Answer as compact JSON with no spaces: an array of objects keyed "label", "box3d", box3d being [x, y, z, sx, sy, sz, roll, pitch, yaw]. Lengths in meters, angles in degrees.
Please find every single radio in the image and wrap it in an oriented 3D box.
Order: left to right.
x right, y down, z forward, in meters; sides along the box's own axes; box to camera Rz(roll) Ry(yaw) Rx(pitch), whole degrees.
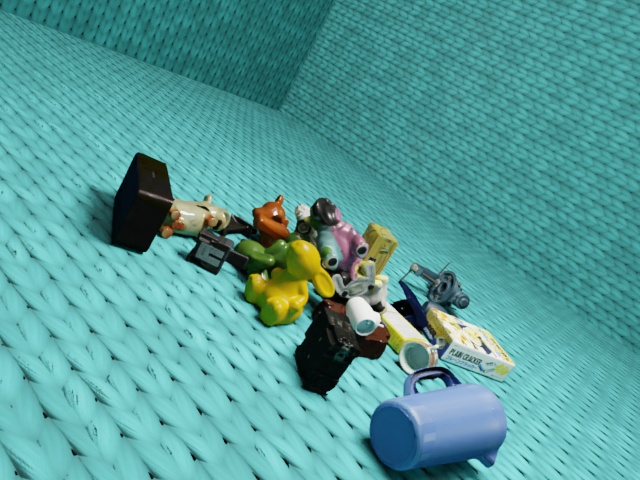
[{"label":"radio","box3d":[-0.367,-0.080,1.101,0.073,0.131,0.230,23,17,-28]}]

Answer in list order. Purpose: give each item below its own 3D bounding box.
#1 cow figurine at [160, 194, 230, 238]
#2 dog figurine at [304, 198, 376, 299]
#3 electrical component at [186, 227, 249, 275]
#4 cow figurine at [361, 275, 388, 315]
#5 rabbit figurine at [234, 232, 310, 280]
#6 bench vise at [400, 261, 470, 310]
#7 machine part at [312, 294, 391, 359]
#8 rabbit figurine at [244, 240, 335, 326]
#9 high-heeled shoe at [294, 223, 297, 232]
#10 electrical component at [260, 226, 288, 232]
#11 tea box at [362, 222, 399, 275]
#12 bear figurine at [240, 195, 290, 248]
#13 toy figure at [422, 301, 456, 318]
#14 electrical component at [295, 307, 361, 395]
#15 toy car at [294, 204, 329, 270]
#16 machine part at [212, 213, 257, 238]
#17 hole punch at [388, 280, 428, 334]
[{"label":"cow figurine","box3d":[-0.294,-0.055,1.243,0.195,0.085,0.127,6,31,-46]},{"label":"dog figurine","box3d":[0.037,0.008,1.233,0.219,0.108,0.191,-119,-172,-51]},{"label":"electrical component","box3d":[-0.213,0.032,1.136,0.119,0.074,0.048,30,16,-8]},{"label":"cow figurine","box3d":[0.080,0.132,1.302,0.168,0.098,0.068,1,13,22]},{"label":"rabbit figurine","box3d":[-0.116,0.054,1.220,0.170,0.121,0.159,11,24,-1]},{"label":"bench vise","box3d":[0.375,0.133,1.737,0.240,0.129,0.224,32,17,-22]},{"label":"machine part","box3d":[0.072,0.188,1.189,0.179,0.056,0.179,28,17,-10]},{"label":"rabbit figurine","box3d":[-0.047,0.084,1.093,0.162,0.173,0.122,13,19,-34]},{"label":"high-heeled shoe","box3d":[-0.035,0.036,1.468,0.086,0.145,0.248,-2,-21,19]},{"label":"electrical component","box3d":[-0.120,-0.019,1.483,0.078,0.045,0.102,21,19,-32]},{"label":"tea box","box3d":[0.140,0.048,1.507,0.068,0.169,0.098,23,19,-21]},{"label":"bear figurine","box3d":[-0.137,-0.043,1.359,0.132,0.120,0.196,20,29,-30]},{"label":"toy figure","box3d":[0.360,0.231,1.543,0.154,0.057,0.064,33,23,-6]},{"label":"electrical component","box3d":[0.009,0.192,0.969,0.058,0.115,0.134,28,16,-22]},{"label":"toy car","box3d":[-0.003,-0.004,1.362,0.201,0.056,0.073,57,15,-21]},{"label":"machine part","box3d":[-0.220,-0.037,1.384,0.084,0.039,0.139,42,18,19]},{"label":"hole punch","box3d":[0.237,0.181,1.435,0.116,0.092,0.142,29,13,-16]}]
